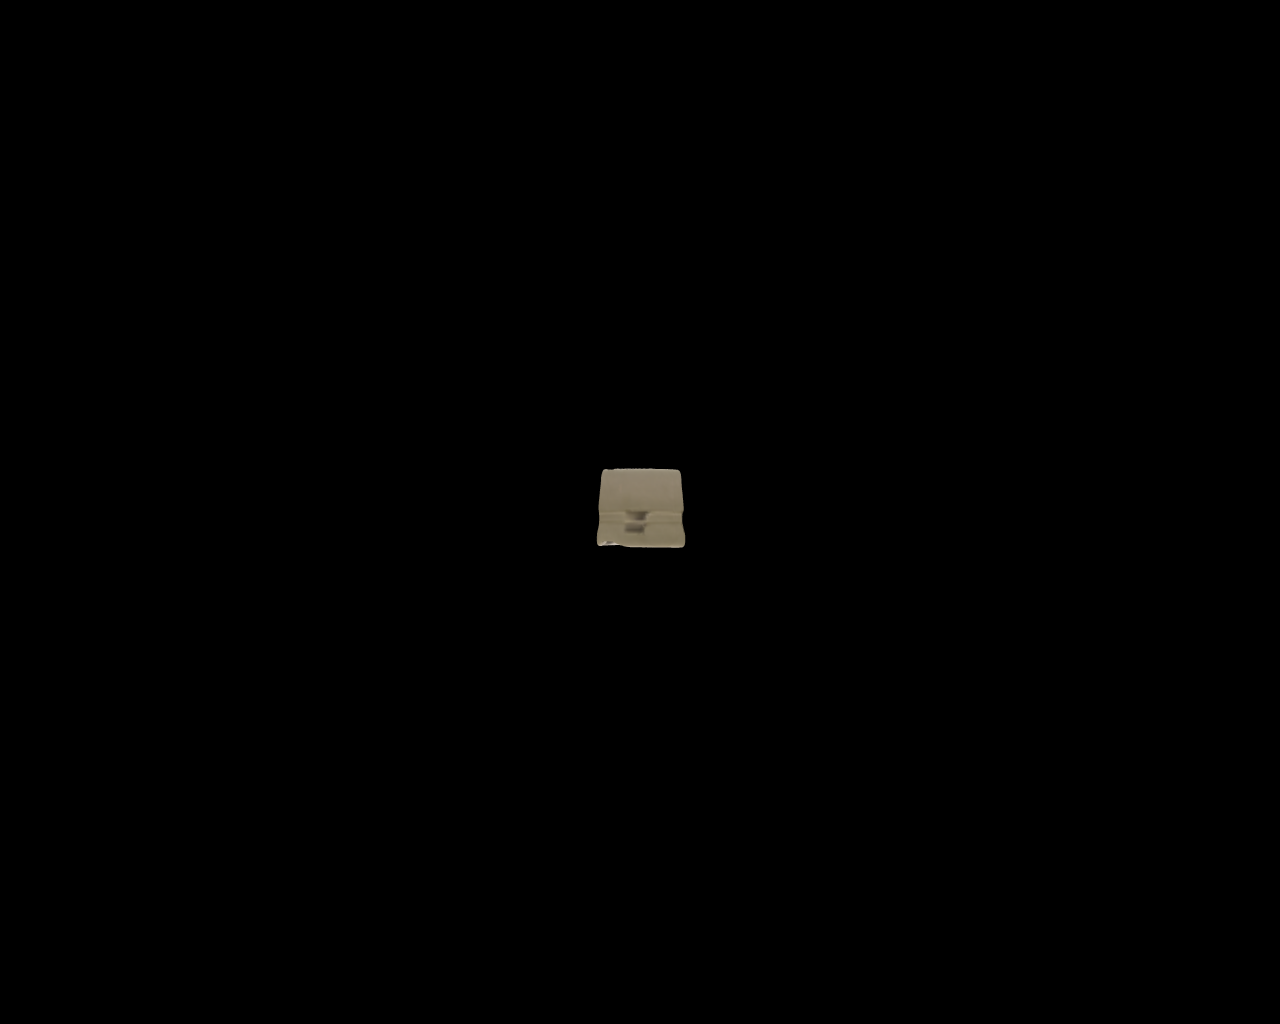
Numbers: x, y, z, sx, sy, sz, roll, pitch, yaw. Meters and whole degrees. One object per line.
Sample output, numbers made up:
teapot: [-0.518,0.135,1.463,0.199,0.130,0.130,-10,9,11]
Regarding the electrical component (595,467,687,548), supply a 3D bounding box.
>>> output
electrical component: [0.001,-0.003,0.650,0.055,0.047,0.055,0,0,0]
